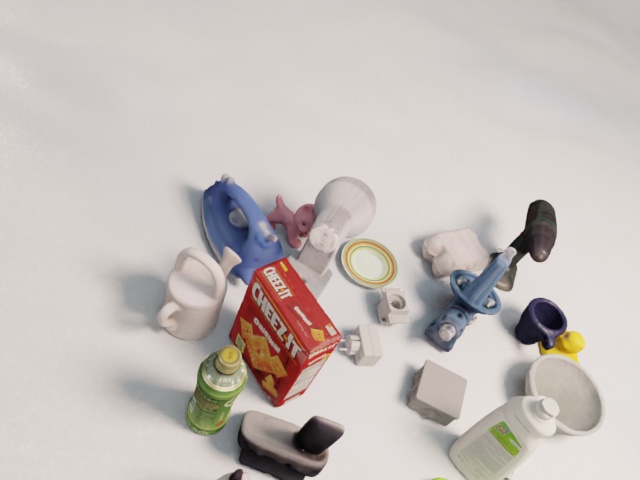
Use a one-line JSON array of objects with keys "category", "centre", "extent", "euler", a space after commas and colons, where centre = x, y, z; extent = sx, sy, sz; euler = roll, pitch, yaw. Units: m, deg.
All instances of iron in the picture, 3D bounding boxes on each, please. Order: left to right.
[{"category": "iron", "centre": [-0.158, -0.045, 1.121], "extent": [0.119, 0.141, 0.258], "euler": [-20, 63, -33]}]

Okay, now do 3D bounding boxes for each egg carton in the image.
[{"category": "egg carton", "centre": [0.307, 0.031, 1.297], "extent": [0.151, 0.069, 0.107], "euler": [-11, 58, -29]}]

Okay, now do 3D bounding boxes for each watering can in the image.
[{"category": "watering can", "centre": [-0.205, 0.076, 0.969], "extent": [0.101, 0.194, 0.173], "euler": [22, 48, -4]}]

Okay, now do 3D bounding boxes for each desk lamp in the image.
[{"category": "desk lamp", "centre": [0.010, 0.004, 1.102], "extent": [0.118, 0.213, 0.203], "euler": [30, 48, 3]}]

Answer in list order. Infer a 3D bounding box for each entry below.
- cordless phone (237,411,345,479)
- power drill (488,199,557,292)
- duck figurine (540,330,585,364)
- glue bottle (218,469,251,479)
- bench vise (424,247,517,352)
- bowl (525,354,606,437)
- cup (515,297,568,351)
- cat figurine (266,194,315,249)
[{"category": "cordless phone", "centre": [-0.044, 0.290, 0.869], "extent": [0.147, 0.185, 0.094], "euler": [20, 48, -6]}, {"category": "power drill", "centre": [0.453, 0.019, 1.273], "extent": [0.075, 0.208, 0.230], "euler": [29, 48, 2]}, {"category": "duck figurine", "centre": [0.527, 0.232, 1.214], "extent": [0.078, 0.086, 0.104], "euler": [-10, 57, -28]}, {"category": "glue bottle", "centre": [-0.127, 0.349, 0.796], "extent": [0.078, 0.173, 0.037], "euler": [-8, 56, -27]}, {"category": "bench vise", "centre": [0.310, 0.119, 1.126], "extent": [0.121, 0.219, 0.207], "euler": [25, 48, -1]}, {"category": "bowl", "centre": [0.469, 0.315, 1.131], "extent": [0.168, 0.074, 0.167], "euler": [11, 50, -13]}, {"category": "cup", "centre": [0.460, 0.194, 1.212], "extent": [0.092, 0.095, 0.118], "euler": [15, 49, -10]}, {"category": "cat figurine", "centre": [-0.043, -0.048, 1.186], "extent": [0.127, 0.117, 0.067], "euler": [32, 48, 5]}]
